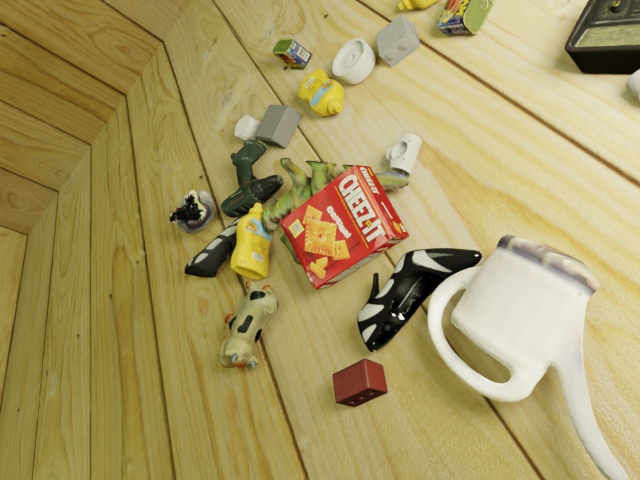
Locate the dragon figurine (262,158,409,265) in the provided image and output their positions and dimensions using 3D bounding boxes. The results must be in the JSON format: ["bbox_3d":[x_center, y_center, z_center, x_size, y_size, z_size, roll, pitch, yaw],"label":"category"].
[{"bbox_3d":[0.003,-0.057,1.136,0.413,0.122,0.242,18,98,45],"label":"dragon figurine"}]

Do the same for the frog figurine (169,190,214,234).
[{"bbox_3d":[-0.378,-0.087,1.573,0.159,0.122,0.137,-140,69,-88],"label":"frog figurine"}]

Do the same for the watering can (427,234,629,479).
[{"bbox_3d":[0.286,0.122,0.679,0.224,0.103,0.352,-57,37,3],"label":"watering can"}]
